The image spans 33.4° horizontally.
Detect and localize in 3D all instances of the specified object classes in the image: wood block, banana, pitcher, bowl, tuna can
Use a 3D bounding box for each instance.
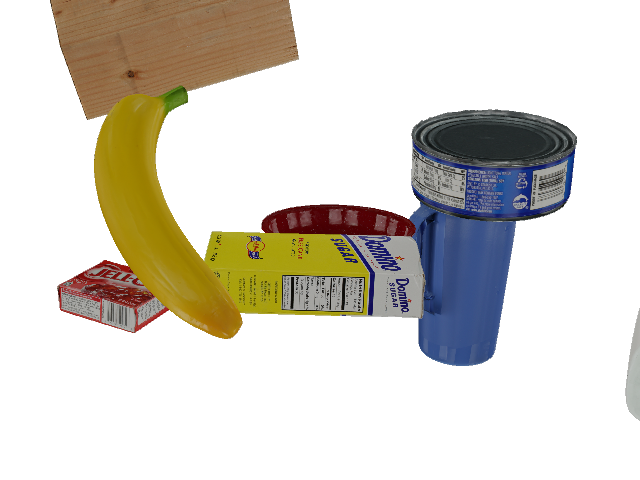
[{"bbox_3d":[-0.135,-0.198,0.992,0.206,0.090,0.091,-17,-43,-6],"label":"wood block"},{"bbox_3d":[-0.099,-0.024,0.645,0.069,0.198,0.037,-9,-34,-11],"label":"banana"},{"bbox_3d":[0.186,0.046,1.449,0.149,0.243,0.145,4,21,5],"label":"pitcher"},{"bbox_3d":[0.019,0.008,1.117,0.162,0.055,0.162,1,17,-1],"label":"bowl"},{"bbox_3d":[0.091,-0.041,0.566,0.086,0.034,0.086,0,24,0],"label":"tuna can"}]

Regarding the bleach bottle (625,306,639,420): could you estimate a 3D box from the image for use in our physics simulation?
[{"bbox_3d":[0.281,0.056,0.760,0.103,0.068,0.250,11,22,19],"label":"bleach bottle"}]

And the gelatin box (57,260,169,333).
[{"bbox_3d":[-0.190,0.051,1.005,0.089,0.030,0.073,14,24,23],"label":"gelatin box"}]

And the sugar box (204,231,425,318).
[{"bbox_3d":[-0.006,0.026,0.880,0.176,0.048,0.093,-1,20,-1],"label":"sugar box"}]
